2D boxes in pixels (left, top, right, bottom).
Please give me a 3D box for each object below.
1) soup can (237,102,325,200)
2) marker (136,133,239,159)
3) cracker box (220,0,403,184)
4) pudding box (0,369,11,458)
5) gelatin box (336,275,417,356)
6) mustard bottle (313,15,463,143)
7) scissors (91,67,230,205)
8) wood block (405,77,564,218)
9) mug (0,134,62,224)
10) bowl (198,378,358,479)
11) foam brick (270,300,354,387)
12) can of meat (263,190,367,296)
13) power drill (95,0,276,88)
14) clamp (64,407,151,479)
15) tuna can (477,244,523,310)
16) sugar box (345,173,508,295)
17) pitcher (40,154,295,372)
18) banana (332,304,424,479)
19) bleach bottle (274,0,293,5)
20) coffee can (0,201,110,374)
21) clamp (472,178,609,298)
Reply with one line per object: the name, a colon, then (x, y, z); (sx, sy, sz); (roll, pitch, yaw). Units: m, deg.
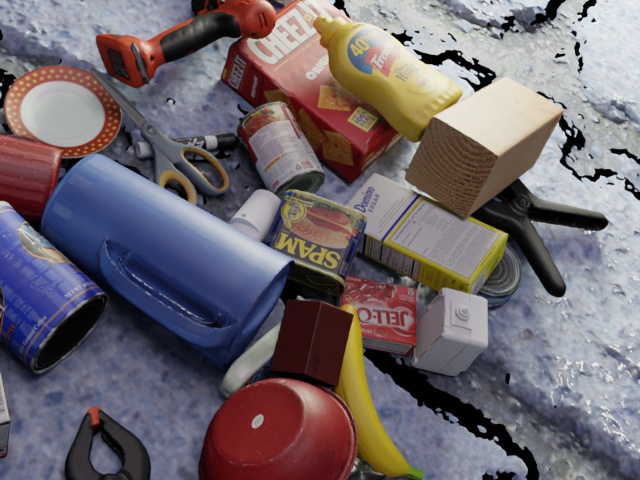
soup can: (-0.044, -0.099, 1.228); (0.068, 0.069, 0.102); (-17, 67, -27)
marker: (-0.151, -0.109, 1.230); (0.121, 0.020, 0.020); (-9, 62, -24)
cracker box: (0.013, -0.193, 1.309); (0.214, 0.072, 0.164); (40, 54, 10)
pudding box: (-0.310, 0.134, 0.973); (0.039, 0.090, 0.113); (-7, 61, -21)
gelatin box: (0.062, 0.082, 1.171); (0.089, 0.030, 0.073); (12, 56, -11)
mustard bottle: (0.068, -0.201, 1.250); (0.192, 0.058, 0.096); (40, 54, 11)
scissors: (-0.193, -0.101, 1.187); (0.201, 0.016, 0.096); (34, 61, -10)
wood block: (0.197, -0.115, 1.262); (0.090, 0.091, 0.205); (34, 35, 17)
mug: (-0.314, -0.070, 1.107); (0.081, 0.093, 0.117); (12, 35, -12)
bowl: (-0.048, 0.186, 1.001); (0.162, 0.055, 0.162); (-13, 44, 12)
foam brick: (-0.008, 0.104, 1.074); (0.052, 0.051, 0.078); (28, 70, -42)
can of meat: (-0.007, 0.001, 1.156); (0.102, 0.057, 0.084); (21, 69, 3)
power drill: (-0.165, -0.247, 1.259); (0.187, 0.057, 0.185); (-28, 28, -19)
clamp: (-0.196, 0.238, 0.977); (0.120, 0.039, 0.171); (-16, 58, -33)
tuna can: (0.191, 0.037, 1.244); (0.086, 0.034, 0.086); (9, 56, -14)
sugar box: (0.112, -0.003, 1.210); (0.176, 0.048, 0.093); (26, 51, 22)
pitcher: (-0.160, 0.019, 1.073); (0.243, 0.149, 0.145); (31, 68, 7)
banana: (0.043, 0.162, 1.093); (0.069, 0.037, 0.198); (-4, 70, -55)
bleach bottle: (-0.138, -0.394, 1.394); (0.251, 0.068, 0.102); (20, 53, -3)
coffee can: (-0.289, 0.045, 1.029); (0.140, 0.103, 0.102); (41, 55, 9)
clamp: (0.241, -0.027, 1.297); (0.210, 0.036, 0.164); (31, 46, 4)
